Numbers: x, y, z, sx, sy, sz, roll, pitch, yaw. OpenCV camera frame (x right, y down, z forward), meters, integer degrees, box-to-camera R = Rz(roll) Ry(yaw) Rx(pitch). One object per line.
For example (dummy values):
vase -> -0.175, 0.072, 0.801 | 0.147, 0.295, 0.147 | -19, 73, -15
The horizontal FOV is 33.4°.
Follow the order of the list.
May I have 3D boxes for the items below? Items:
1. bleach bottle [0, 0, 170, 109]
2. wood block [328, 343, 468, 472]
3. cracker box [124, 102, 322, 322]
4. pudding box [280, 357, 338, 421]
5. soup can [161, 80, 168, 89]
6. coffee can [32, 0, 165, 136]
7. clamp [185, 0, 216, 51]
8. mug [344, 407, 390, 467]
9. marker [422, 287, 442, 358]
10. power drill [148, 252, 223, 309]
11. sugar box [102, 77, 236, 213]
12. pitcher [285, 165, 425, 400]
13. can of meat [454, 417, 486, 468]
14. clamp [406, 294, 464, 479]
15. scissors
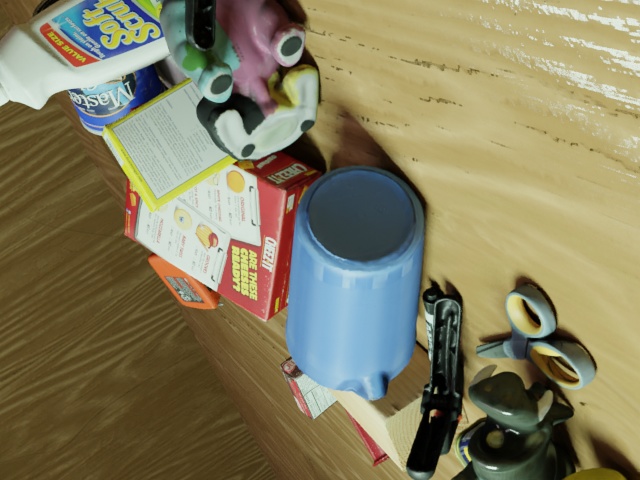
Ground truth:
bleach bottle -> -0.204, -0.191, 1.012 | 0.102, 0.250, 0.068 | 59, 167, -8
wood block -> 0.062, 0.147, 1.190 | 0.206, 0.090, 0.090 | 42, 160, 48
cracker box -> -0.108, -0.038, 1.131 | 0.214, 0.072, 0.164 | 28, 128, 26
pudding box -> 0.011, 0.161, 1.351 | 0.039, 0.113, 0.090 | 39, 158, 42
soup can -> -0.159, -0.154, 1.335 | 0.069, 0.068, 0.102 | 45, 163, 41
coffee can -> -0.239, -0.199, 1.169 | 0.103, 0.102, 0.140 | 45, 162, 41
clamp -> -0.093, -0.238, 0.848 | 0.039, 0.120, 0.171 | 13, -141, -52
mug -> 0.079, 0.211, 1.264 | 0.081, 0.093, 0.117 | 59, -169, 13
marker -> 0.111, 0.082, 1.023 | 0.020, 0.020, 0.121 | 48, 164, 33
power drill -> -0.134, -0.025, 1.304 | 0.057, 0.187, 0.184 | 2, 140, 36
sugar box -> -0.110, -0.111, 1.022 | 0.093, 0.176, 0.048 | 59, 165, -4
pitcher -> 0.029, 0.028, 0.984 | 0.149, 0.145, 0.243 | 27, 154, 14
can of meat -> 0.180, 0.213, 0.996 | 0.102, 0.057, 0.084 | 56, 165, 6
clamp -> 0.112, 0.161, 1.003 | 0.036, 0.164, 0.210 | 9, 157, 13
scissors -> 0.153, 0.071, 0.857 | 0.096, 0.016, 0.202 | 62, 166, -14
